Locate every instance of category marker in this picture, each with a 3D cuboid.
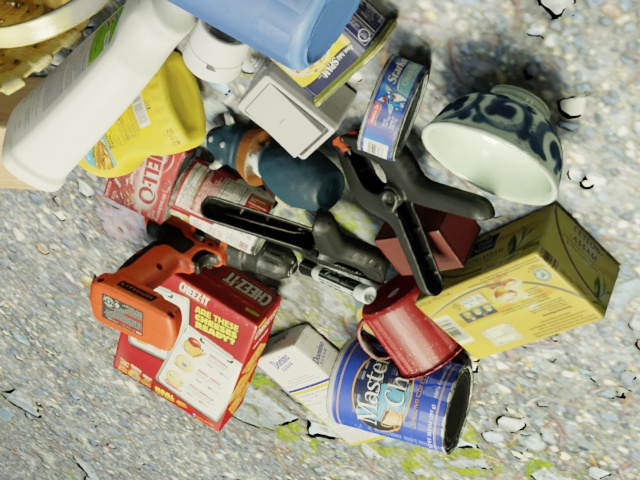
[{"bbox_3d":[0.016,0.042,1.136,0.121,0.020,0.020,22,151,51],"label":"marker"}]

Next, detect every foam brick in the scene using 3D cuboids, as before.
[{"bbox_3d":[0.104,-0.004,1.028,0.078,0.051,0.053,-10,130,41],"label":"foam brick"}]

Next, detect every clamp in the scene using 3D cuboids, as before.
[{"bbox_3d":[-0.007,0.001,1.053,0.165,0.036,0.209,11,169,36],"label":"clamp"},{"bbox_3d":[0.081,-0.044,0.959,0.171,0.039,0.120,52,131,11],"label":"clamp"}]

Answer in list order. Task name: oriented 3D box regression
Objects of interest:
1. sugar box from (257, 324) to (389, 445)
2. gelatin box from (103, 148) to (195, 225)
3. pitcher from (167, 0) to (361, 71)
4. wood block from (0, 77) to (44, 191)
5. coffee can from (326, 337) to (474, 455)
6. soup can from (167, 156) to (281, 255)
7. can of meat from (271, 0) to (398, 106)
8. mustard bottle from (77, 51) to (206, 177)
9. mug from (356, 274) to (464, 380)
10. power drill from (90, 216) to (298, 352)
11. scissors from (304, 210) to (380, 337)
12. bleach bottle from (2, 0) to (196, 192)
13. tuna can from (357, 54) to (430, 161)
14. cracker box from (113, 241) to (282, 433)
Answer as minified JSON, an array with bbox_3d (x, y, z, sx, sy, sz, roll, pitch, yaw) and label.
[{"bbox_3d":[0.011,0.181,1.319,0.176,0.048,0.094,46,142,-15],"label":"sugar box"},{"bbox_3d":[-0.181,-0.072,1.128,0.073,0.030,0.089,26,114,9],"label":"gelatin box"},{"bbox_3d":[-0.085,-0.235,0.782,0.243,0.149,0.145,33,110,8],"label":"pitcher"},{"bbox_3d":[-0.366,-0.120,1.179,0.206,0.090,0.091,5,138,30],"label":"wood block"},{"bbox_3d":[0.091,0.175,1.208,0.140,0.102,0.103,12,141,22],"label":"coffee can"},{"bbox_3d":[-0.099,-0.035,1.115,0.102,0.068,0.069,26,144,4],"label":"soup can"},{"bbox_3d":[0.000,-0.173,0.892,0.084,0.057,0.102,41,142,-11],"label":"can of meat"},{"bbox_3d":[-0.202,-0.114,1.067,0.192,0.058,0.096,-16,92,37],"label":"mustard bottle"},{"bbox_3d":[0.088,0.088,1.110,0.117,0.093,0.081,-27,106,36],"label":"mug"},{"bbox_3d":[-0.137,0.035,1.128,0.184,0.187,0.057,20,129,17],"label":"power drill"},{"bbox_3d":[0.036,0.047,1.167,0.201,0.016,0.096,40,143,-14],"label":"scissors"},{"bbox_3d":[-0.191,-0.152,0.967,0.068,0.102,0.251,31,128,-33],"label":"bleach bottle"},{"bbox_3d":[0.062,-0.111,0.900,0.034,0.086,0.086,22,143,8],"label":"tuna can"},{"bbox_3d":[-0.151,0.111,1.285,0.164,0.072,0.214,30,133,10],"label":"cracker box"}]
